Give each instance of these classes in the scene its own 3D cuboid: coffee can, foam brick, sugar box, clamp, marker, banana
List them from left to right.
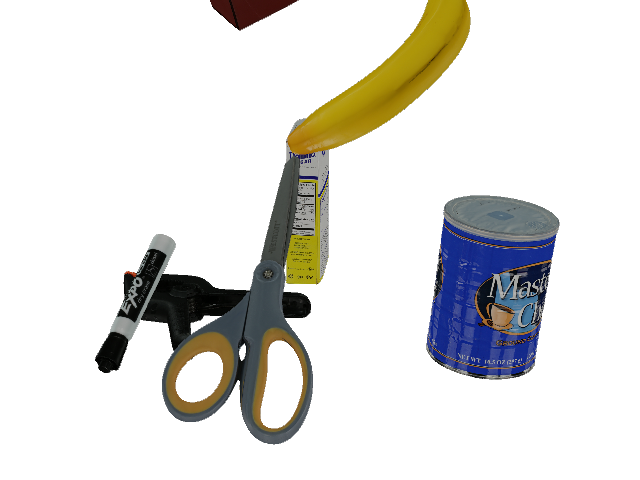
[{"bbox_3d":[-0.139,0.047,0.804,0.020,0.121,0.020,14,-35,10],"label":"marker"},{"bbox_3d":[-0.138,0.067,1.072,0.210,0.036,0.164,11,20,37],"label":"clamp"},{"bbox_3d":[-0.057,-0.230,0.933,0.078,0.051,0.053,-31,47,-15],"label":"foam brick"},{"bbox_3d":[-0.015,-0.046,1.244,0.048,0.176,0.093,1,22,7],"label":"sugar box"},{"bbox_3d":[0.057,-0.128,0.793,0.070,0.197,0.037,13,-35,49],"label":"banana"},{"bbox_3d":[0.155,0.041,0.975,0.103,0.140,0.103,4,21,-2],"label":"coffee can"}]

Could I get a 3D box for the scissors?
[{"bbox_3d":[-0.050,0.032,0.647,0.096,0.202,0.016,-8,-36,0],"label":"scissors"}]
